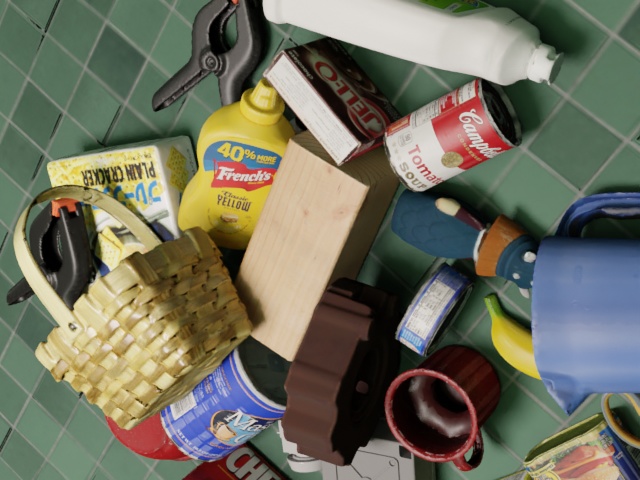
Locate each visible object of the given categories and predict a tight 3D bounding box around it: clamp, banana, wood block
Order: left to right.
[{"bbox_3d":[-0.294,0.036,1.172,0.165,0.036,0.210,32,127,33],"label":"clamp"},{"bbox_3d":[-0.092,-0.167,1.053,0.120,0.039,0.172,36,122,9],"label":"clamp"},{"bbox_3d":[-0.007,0.001,1.029,0.090,0.090,0.206,33,121,17],"label":"wood block"},{"bbox_3d":[0.234,0.099,0.951,0.198,0.037,0.070,10,109,28],"label":"banana"}]

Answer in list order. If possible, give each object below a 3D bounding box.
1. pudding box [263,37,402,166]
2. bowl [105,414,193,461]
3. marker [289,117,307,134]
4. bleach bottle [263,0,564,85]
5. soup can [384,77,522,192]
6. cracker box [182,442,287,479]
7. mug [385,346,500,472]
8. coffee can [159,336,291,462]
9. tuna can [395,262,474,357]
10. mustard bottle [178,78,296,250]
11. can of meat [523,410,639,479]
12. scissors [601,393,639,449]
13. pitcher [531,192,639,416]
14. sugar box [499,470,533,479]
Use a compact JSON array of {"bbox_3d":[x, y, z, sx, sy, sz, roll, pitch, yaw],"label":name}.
[{"bbox_3d":[0.014,-0.128,0.971,0.113,0.089,0.039,49,125,7],"label":"pudding box"},{"bbox_3d":[-0.197,0.193,1.231,0.162,0.055,0.162,10,111,27],"label":"bowl"},{"bbox_3d":[-0.040,-0.098,1.057,0.121,0.020,0.020,-35,87,34],"label":"marker"},{"bbox_3d":[0.082,-0.185,0.903,0.251,0.102,0.068,26,129,22],"label":"bleach bottle"},{"bbox_3d":[0.115,-0.092,0.932,0.102,0.068,0.068,-26,93,29],"label":"soup can"},{"bbox_3d":[-0.094,0.319,1.118,0.164,0.213,0.072,41,120,12],"label":"cracker box"},{"bbox_3d":[0.125,0.161,1.011,0.093,0.081,0.117,-24,93,35],"label":"mug"},{"bbox_3d":[-0.088,0.159,1.125,0.141,0.102,0.103,-38,85,35],"label":"coffee can"},{"bbox_3d":[0.107,0.065,0.986,0.034,0.086,0.086,33,121,14],"label":"tuna can"},{"bbox_3d":[-0.073,-0.076,1.028,0.096,0.058,0.192,15,132,-9],"label":"mustard bottle"},{"bbox_3d":[0.248,0.213,0.972,0.102,0.057,0.084,-37,84,35],"label":"can of meat"},{"bbox_3d":[0.330,0.185,0.921,0.201,0.016,0.096,42,116,-6],"label":"scissors"},{"bbox_3d":[0.296,0.049,0.845,0.243,0.144,0.149,-2,112,23],"label":"pitcher"},{"bbox_3d":[0.211,0.317,1.038,0.093,0.048,0.176,-30,94,34],"label":"sugar box"}]
